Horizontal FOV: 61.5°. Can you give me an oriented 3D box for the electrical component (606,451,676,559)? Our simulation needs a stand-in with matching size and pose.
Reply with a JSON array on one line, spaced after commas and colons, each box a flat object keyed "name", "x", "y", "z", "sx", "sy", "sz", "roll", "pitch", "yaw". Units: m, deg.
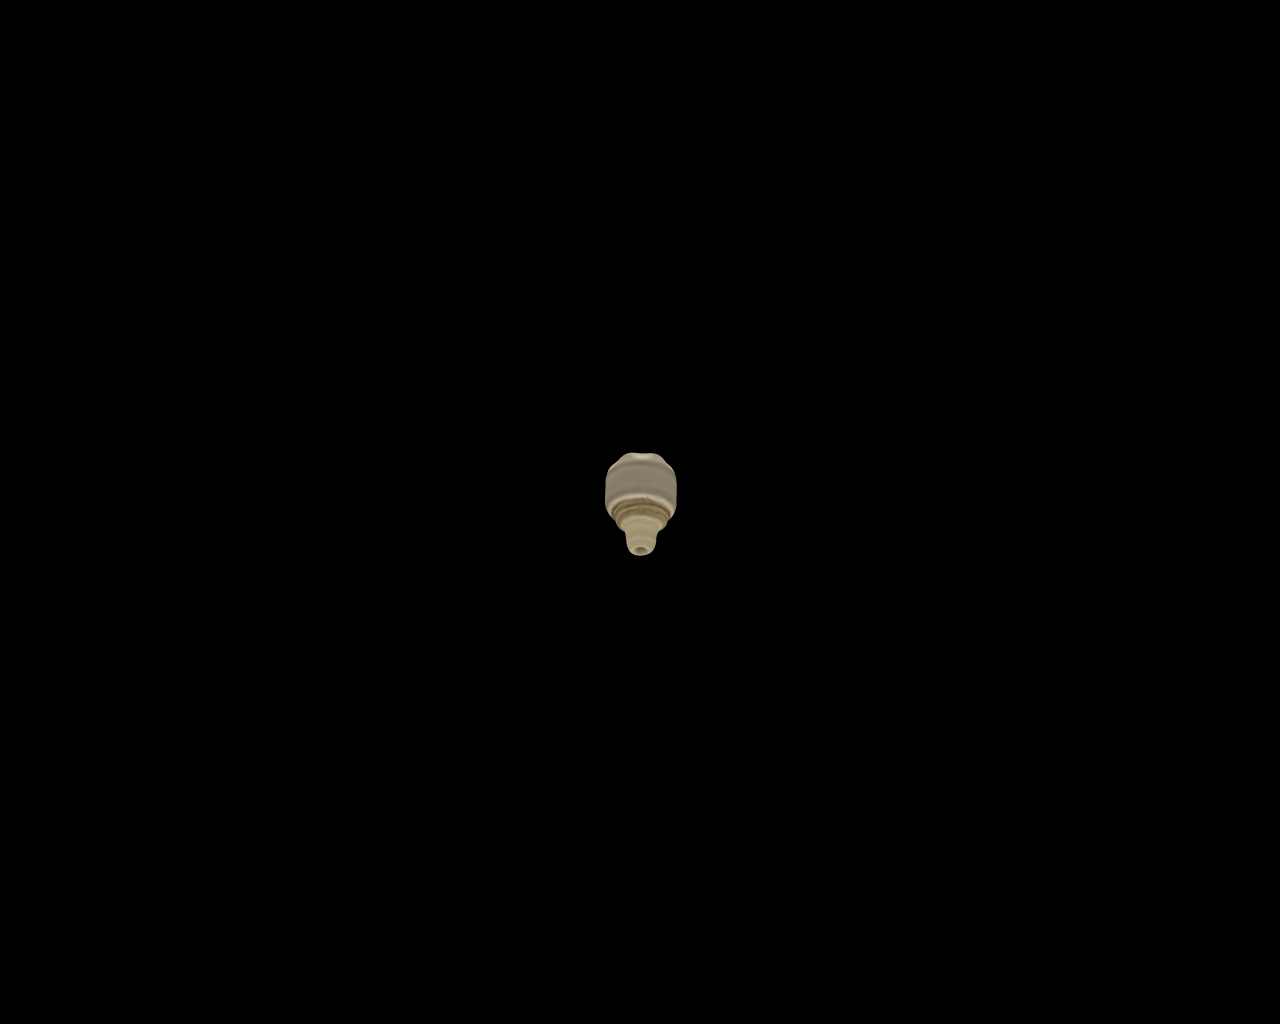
[{"name": "electrical component", "x": 0.001, "y": -0.003, "z": 0.650, "sx": 0.043, "sy": 0.062, "sz": 0.043, "roll": 0, "pitch": -31, "yaw": 0}]
